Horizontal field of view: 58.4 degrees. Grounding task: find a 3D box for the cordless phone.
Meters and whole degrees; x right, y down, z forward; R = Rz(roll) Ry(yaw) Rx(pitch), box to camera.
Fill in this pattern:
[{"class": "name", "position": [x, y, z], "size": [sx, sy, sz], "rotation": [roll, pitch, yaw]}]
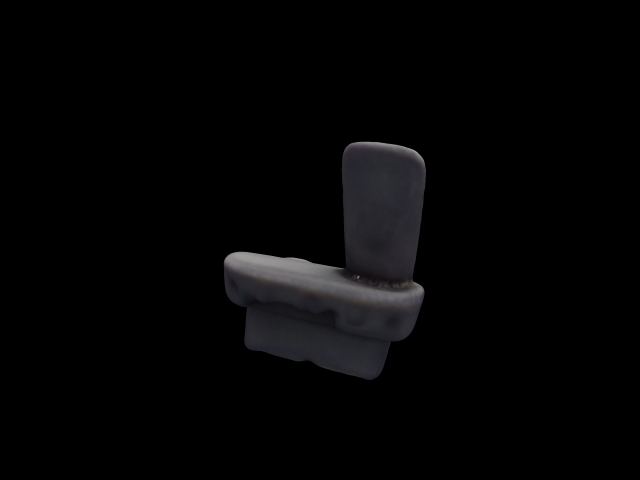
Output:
[{"class": "cordless phone", "position": [0.004, 0.001, 0.400], "size": [0.147, 0.185, 0.094], "rotation": [8, 44, 9]}]
